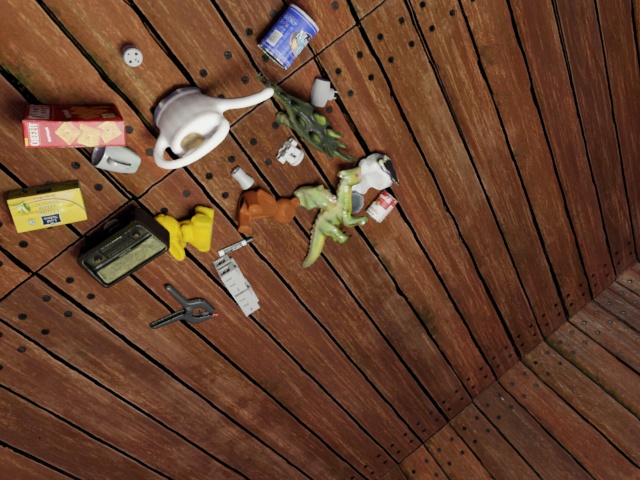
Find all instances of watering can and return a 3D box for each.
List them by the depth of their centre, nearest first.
[{"bbox_3d":[-0.297,-0.323,1.337,0.348,0.228,0.102,-38,146,-4],"label":"watering can"}]

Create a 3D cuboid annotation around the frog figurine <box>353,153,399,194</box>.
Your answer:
[{"bbox_3d":[0.169,-0.215,1.732,0.158,0.125,0.136,-23,145,31],"label":"frog figurine"}]

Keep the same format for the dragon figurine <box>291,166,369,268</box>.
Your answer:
[{"bbox_3d":[0.005,-0.086,1.706,0.241,0.125,0.405,43,113,-15],"label":"dragon figurine"}]
